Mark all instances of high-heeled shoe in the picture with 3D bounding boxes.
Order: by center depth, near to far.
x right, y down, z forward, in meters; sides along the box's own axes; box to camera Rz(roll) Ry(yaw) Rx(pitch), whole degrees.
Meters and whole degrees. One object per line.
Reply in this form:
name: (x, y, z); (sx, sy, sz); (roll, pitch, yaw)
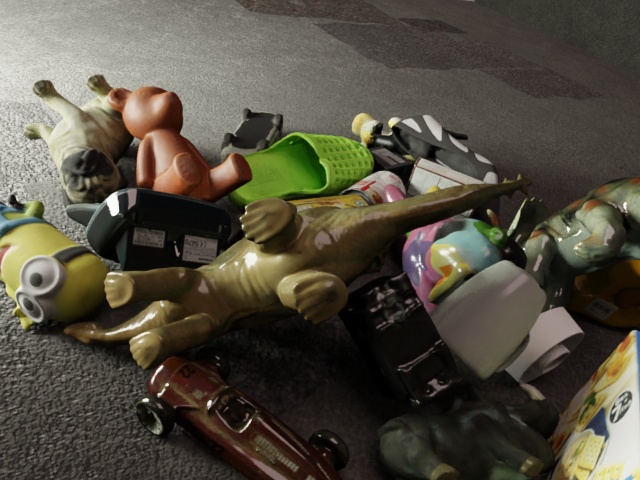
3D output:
high-heeled shoe: (0.207, -0.112, 0.898); (0.145, 0.086, 0.249); (2, 55, -14)

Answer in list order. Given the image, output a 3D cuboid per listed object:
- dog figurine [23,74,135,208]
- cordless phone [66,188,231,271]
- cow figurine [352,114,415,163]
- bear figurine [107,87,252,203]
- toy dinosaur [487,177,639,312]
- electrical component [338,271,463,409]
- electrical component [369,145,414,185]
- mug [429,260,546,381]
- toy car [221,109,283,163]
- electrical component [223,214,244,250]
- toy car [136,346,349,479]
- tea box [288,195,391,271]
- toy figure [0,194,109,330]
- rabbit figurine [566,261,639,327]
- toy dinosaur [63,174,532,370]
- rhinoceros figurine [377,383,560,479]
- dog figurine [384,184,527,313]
dog figurine: (-0.296, -0.121, 0.745); (0.172, 0.121, 0.191); (-23, 64, -38)
cordless phone: (-0.208, -0.012, 0.629); (0.146, 0.088, 0.184); (10, -1, -44)
cow figurine: (0.134, -0.181, 1.010); (0.167, 0.068, 0.098); (18, 41, 4)
bear figurine: (-0.192, -0.137, 0.717); (0.120, 0.132, 0.196); (-6, 73, -48)
toy dinosaur: (0.336, -0.010, 0.654); (0.131, 0.405, 0.192); (39, 52, -17)
electrical component: (0.069, 0.096, 0.530); (0.058, 0.134, 0.115); (-26, 85, -13)
electrical component: (0.123, -0.115, 0.927); (0.075, 0.047, 0.119); (-15, 43, -35)
mug: (0.177, 0.082, 0.538); (0.109, 0.107, 0.081); (42, 4, -22)
toy car: (-0.112, -0.170, 0.905); (0.074, 0.056, 0.202); (10, 33, 3)
electrical component: (-0.136, -0.014, 0.705); (0.063, 0.021, 0.094); (23, 35, 11)
toy car: (-0.064, 0.163, 0.461); (0.202, 0.053, 0.089); (29, 33, 21)
tea box: (-0.001, -0.002, 0.701); (0.169, 0.068, 0.098); (-6, 41, -30)
toy figure: (-0.294, 0.014, 0.553); (0.180, 0.082, 0.089); (33, 40, 26)
rabbit figurine: (0.431, 0.035, 0.775); (0.162, 0.121, 0.173); (18, 34, -5)
toy dinosaur: (-0.020, 0.020, 0.504); (0.472, 0.105, 0.198); (-17, -3, 9)
rhinoceros figurine: (0.144, 0.189, 0.497); (0.190, 0.073, 0.112); (-2, 28, -22)
dog figurine: (0.153, -0.004, 0.681); (0.108, 0.191, 0.219); (-3, 54, -15)
